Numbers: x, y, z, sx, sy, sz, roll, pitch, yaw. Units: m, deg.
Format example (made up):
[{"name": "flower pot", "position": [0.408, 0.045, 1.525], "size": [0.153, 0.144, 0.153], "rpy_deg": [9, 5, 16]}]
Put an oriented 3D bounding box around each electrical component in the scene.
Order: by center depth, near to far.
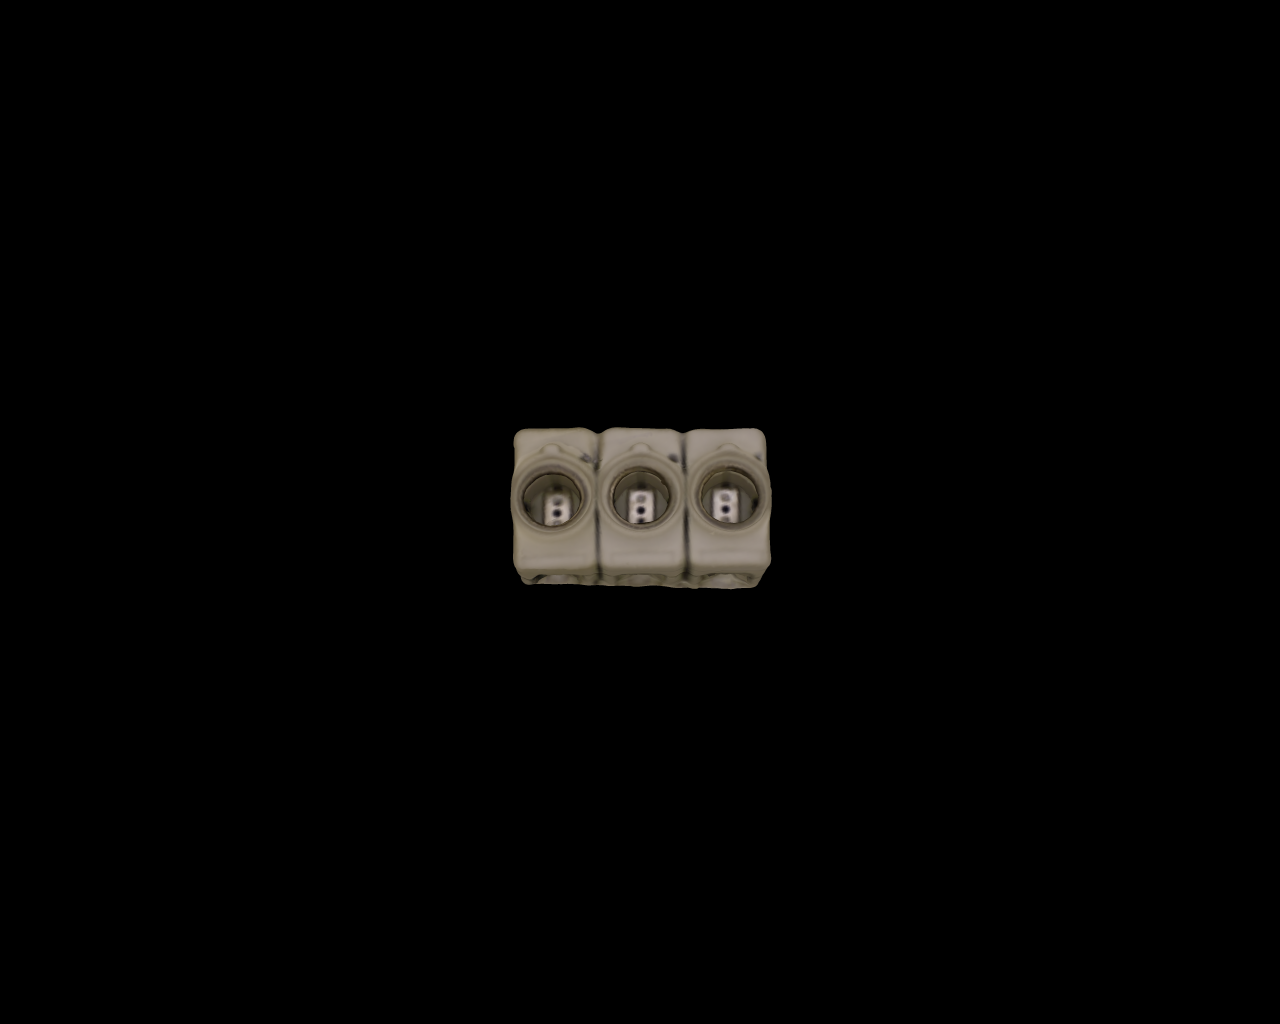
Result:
[{"name": "electrical component", "position": [0.001, -0.003, 0.650], "size": [0.150, 0.089, 0.061], "rpy_deg": [0, -17, 0]}]
